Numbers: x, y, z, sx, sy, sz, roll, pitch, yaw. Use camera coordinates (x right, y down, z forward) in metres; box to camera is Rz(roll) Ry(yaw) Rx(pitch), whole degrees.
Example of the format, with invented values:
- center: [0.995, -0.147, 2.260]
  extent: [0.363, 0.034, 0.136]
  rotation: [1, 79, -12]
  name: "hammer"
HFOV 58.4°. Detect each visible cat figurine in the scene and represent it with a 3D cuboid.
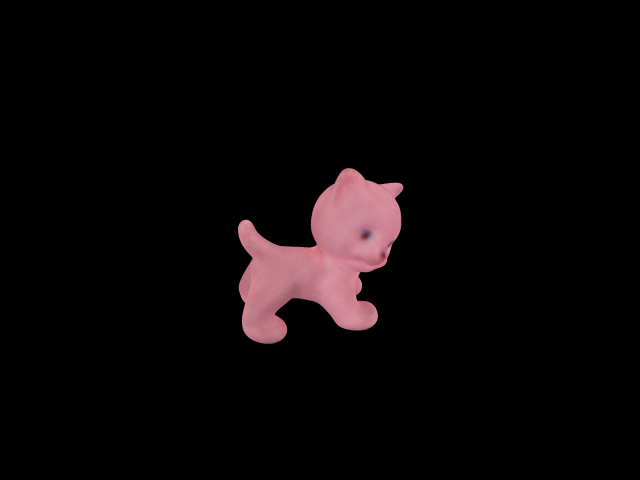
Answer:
- center: [0.004, 0.001, 0.400]
  extent: [0.128, 0.118, 0.067]
  rotation: [-8, 31, -12]
  name: "cat figurine"
